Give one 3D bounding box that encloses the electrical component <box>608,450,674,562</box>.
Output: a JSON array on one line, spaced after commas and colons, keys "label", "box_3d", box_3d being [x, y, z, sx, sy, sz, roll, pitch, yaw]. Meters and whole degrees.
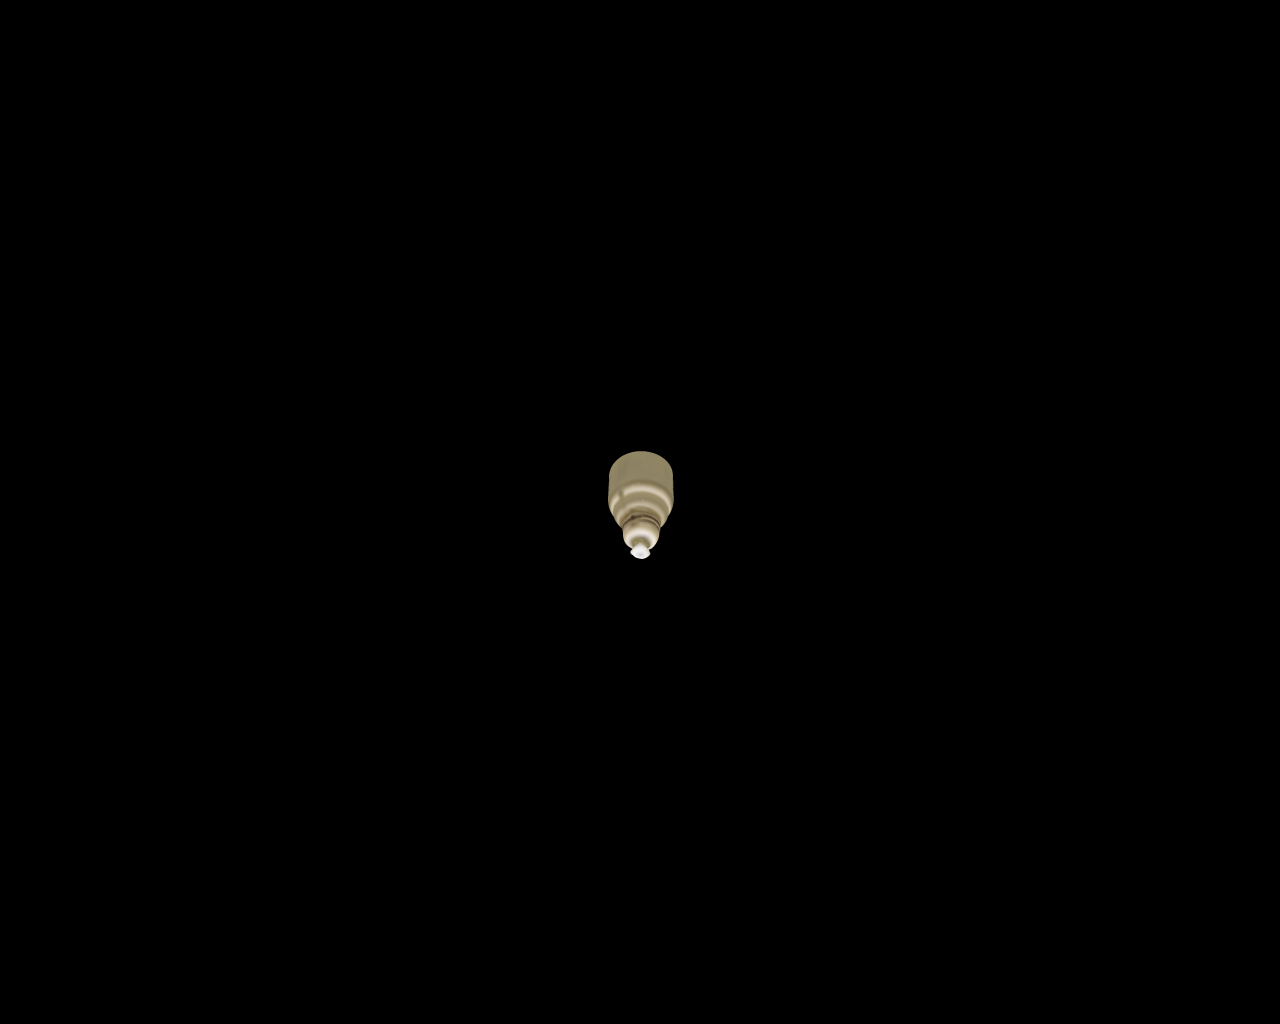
[{"label": "electrical component", "box_3d": [0.001, -0.003, 0.650, 0.040, 0.040, 0.078, 0, 44, 0]}]
